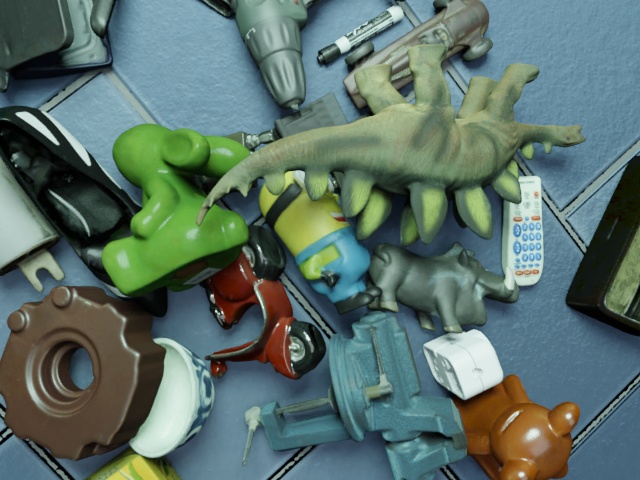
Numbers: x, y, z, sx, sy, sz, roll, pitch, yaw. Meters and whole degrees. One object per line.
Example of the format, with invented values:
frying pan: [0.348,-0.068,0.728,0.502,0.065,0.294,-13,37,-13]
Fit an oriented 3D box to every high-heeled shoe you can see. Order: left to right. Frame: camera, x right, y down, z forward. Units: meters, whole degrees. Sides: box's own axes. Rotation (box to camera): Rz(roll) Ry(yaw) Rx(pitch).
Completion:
high-heeled shoe: [-0.231,-0.021,0.541,0.086,0.145,0.248,-36,95,-7]

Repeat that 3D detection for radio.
radio: [0.434,0.012,0.700,0.131,0.073,0.229,28,87,-10]

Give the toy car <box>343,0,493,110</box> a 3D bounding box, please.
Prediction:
toy car: [0.121,-0.228,0.649,0.202,0.053,0.089,-33,103,-9]

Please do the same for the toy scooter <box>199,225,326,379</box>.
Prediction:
toy scooter: [-0.085,0.081,0.600,0.135,0.075,0.184,-32,74,18]

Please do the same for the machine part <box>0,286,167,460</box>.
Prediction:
machine part: [-0.250,0.134,0.556,0.180,0.056,0.179,-1,84,13]

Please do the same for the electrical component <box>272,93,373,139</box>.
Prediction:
electrical component: [0.006,-0.136,0.619,0.119,0.075,0.047,-29,97,-5]

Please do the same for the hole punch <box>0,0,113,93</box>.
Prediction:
hole punch: [-0.292,-0.232,0.567,0.116,0.092,0.142,-10,96,15]

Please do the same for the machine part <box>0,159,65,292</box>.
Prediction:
machine part: [-0.351,-0.051,0.553,0.079,0.079,0.243,-34,98,-8]

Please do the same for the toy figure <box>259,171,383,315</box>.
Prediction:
toy figure: [-0.002,-0.002,0.600,0.089,0.082,0.180,-26,82,-2]

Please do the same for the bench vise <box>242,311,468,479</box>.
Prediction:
bench vise: [0.035,0.202,0.614,0.241,0.129,0.223,-15,104,10]

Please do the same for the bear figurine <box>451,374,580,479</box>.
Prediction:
bear figurine: [0.228,0.223,0.605,0.132,0.196,0.120,42,81,-10]

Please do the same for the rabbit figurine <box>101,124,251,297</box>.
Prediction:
rabbit figurine: [-0.151,-0.048,0.532,0.159,0.121,0.170,-32,77,27]

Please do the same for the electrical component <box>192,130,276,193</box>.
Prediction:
electrical component: [-0.100,-0.082,0.598,0.102,0.045,0.078,-3,83,23]

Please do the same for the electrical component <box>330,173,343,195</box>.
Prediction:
electrical component: [0.043,-0.080,0.653,0.063,0.021,0.094,-23,95,-9]

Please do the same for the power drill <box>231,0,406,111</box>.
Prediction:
power drill: [0.001,-0.276,0.605,0.207,0.086,0.232,-26,82,-5]

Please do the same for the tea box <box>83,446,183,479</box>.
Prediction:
tea box: [-0.186,0.318,0.595,0.098,0.068,0.169,-37,98,-9]

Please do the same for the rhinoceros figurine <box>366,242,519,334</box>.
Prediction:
rhinoceros figurine: [0.147,0.056,0.655,0.190,0.073,0.112,12,78,-9]

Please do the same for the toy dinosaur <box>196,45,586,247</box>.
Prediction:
toy dinosaur: [0.102,-0.093,0.559,0.471,0.105,0.198,-4,88,-22]
